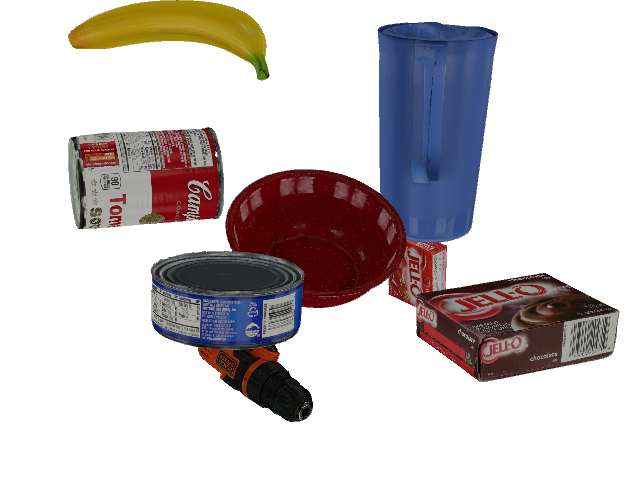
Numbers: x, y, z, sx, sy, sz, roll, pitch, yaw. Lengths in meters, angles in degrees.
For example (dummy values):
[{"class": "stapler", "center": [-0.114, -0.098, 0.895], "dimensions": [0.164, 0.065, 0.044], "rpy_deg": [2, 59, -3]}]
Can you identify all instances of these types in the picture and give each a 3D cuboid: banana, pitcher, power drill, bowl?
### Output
[{"class": "banana", "center": [-0.129, -0.189, 0.961], "dimensions": [0.198, 0.037, 0.069], "rpy_deg": [10, 46, 17]}, {"class": "pitcher", "center": [0.125, -0.122, 1.215], "dimensions": [0.149, 0.243, 0.145], "rpy_deg": [-11, 23, -31]}, {"class": "power drill", "center": [-0.051, 0.088, 1.190], "dimensions": [0.057, 0.188, 0.185], "rpy_deg": [12, 13, -47]}, {"class": "bowl", "center": [-0.006, 0.008, 0.960], "dimensions": [0.162, 0.055, 0.162], "rpy_deg": [5, 44, -5]}]

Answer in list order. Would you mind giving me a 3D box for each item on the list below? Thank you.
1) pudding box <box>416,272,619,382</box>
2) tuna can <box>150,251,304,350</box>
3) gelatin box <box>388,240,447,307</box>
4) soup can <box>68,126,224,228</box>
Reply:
[{"class": "pudding box", "center": [0.136, 0.058, 0.749], "dimensions": [0.113, 0.039, 0.090], "rpy_deg": [-6, 19, -22]}, {"class": "tuna can", "center": [-0.052, 0.033, 0.600], "dimensions": [0.086, 0.034, 0.086], "rpy_deg": [3, 13, -1]}, {"class": "gelatin box", "center": [0.119, 0.038, 1.316], "dimensions": [0.030, 0.089, 0.073], "rpy_deg": [-25, 35, -37]}, {"class": "soup can", "center": [-0.127, -0.045, 0.770], "dimensions": [0.102, 0.068, 0.069], "rpy_deg": [-5, 2, -18]}]
